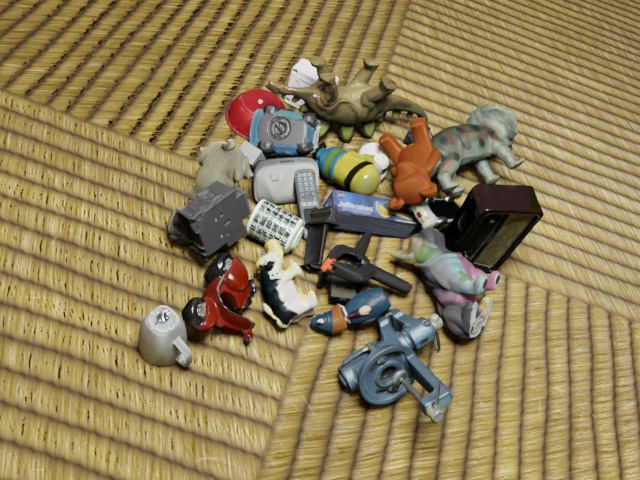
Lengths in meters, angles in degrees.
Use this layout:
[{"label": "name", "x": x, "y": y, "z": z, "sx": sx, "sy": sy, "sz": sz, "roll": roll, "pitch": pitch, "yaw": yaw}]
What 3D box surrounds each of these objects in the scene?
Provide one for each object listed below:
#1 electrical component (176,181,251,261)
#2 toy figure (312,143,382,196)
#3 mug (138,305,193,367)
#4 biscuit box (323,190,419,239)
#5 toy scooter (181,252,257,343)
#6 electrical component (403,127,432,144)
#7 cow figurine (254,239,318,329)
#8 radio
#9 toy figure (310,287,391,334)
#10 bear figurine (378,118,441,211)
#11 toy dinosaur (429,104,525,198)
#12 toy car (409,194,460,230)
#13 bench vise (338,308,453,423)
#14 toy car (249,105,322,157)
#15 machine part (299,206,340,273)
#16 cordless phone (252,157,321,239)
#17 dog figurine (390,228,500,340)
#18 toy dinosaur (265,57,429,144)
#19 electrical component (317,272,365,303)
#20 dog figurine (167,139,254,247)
[{"label": "electrical component", "x": -0.195, "y": -0.043, "z": 1.020, "sx": 0.058, "sy": 0.114, "sz": 0.134, "roll": 30, "pitch": 57, "yaw": 33}, {"label": "toy figure", "x": 0.057, "y": -0.156, "z": 1.208, "sx": 0.180, "sy": 0.082, "sz": 0.089, "roll": 28, "pitch": 69, "yaw": 26}, {"label": "mug", "x": -0.260, "y": 0.165, "z": 0.907, "sx": 0.081, "sy": 0.107, "sz": 0.110, "roll": -36, "pitch": 70, "yaw": -31}, {"label": "biscuit box", "x": 0.110, "y": -0.055, "z": 1.170, "sx": 0.203, "sy": 0.062, "sz": 0.059, "roll": 8, "pitch": 54, "yaw": -20}, {"label": "toy scooter", "x": -0.164, "y": 0.114, "z": 0.986, "sx": 0.135, "sy": 0.075, "sz": 0.184, "roll": 38, "pitch": 39, "yaw": -15}, {"label": "electrical component", "x": 0.269, "y": -0.225, "z": 1.354, "sx": 0.075, "sy": 0.047, "sz": 0.119, "roll": -12, "pitch": 59, "yaw": -22}, {"label": "cow figurine", "x": -0.082, "y": 0.083, "z": 1.031, "sx": 0.098, "sy": 0.068, "sz": 0.167, "roll": -27, "pitch": 74, "yaw": -21}, {"label": "radio", "x": 0.347, "y": -0.020, "z": 1.125, "sx": 0.131, "sy": 0.229, "sz": 0.073, "roll": 4, "pitch": 54, "yaw": -9}, {"label": "toy figure", "x": 0.057, "y": 0.139, "z": 1.019, "sx": 0.154, "sy": 0.064, "sz": 0.058, "roll": -25, "pitch": 67, "yaw": 5}, {"label": "bear figurine", "x": 0.188, "y": -0.158, "z": 1.149, "sx": 0.131, "sy": 0.120, "sz": 0.196, "roll": 57, "pitch": 32, "yaw": -19}, {"label": "toy dinosaur", "x": 0.340, "y": -0.214, "z": 1.297, "sx": 0.405, "sy": 0.131, "sz": 0.192, "roll": -16, "pitch": 70, "yaw": -21}, {"label": "toy car", "x": 0.269, "y": -0.060, "z": 1.203, "sx": 0.201, "sy": 0.056, "sz": 0.073, "roll": -7, "pitch": 62, "yaw": -53}, {"label": "bench vise", "x": 0.157, "y": 0.225, "z": 0.944, "sx": 0.224, "sy": 0.128, "sz": 0.241, "roll": -19, "pitch": 28, "yaw": -18}, {"label": "toy car", "x": -0.074, "y": -0.242, "z": 1.232, "sx": 0.162, "sy": 0.103, "sz": 0.109, "roll": 7, "pitch": 90, "yaw": 6}, {"label": "machine part", "x": -0.002, "y": -0.003, "z": 1.101, "sx": 0.039, "sy": 0.084, "sz": 0.139, "roll": 22, "pitch": 76, "yaw": -43}, {"label": "cordless phone", "x": -0.067, "y": -0.082, "z": 1.156, "sx": 0.147, "sy": 0.089, "sz": 0.184, "roll": -7, "pitch": 78, "yaw": -20}, {"label": "dog figurine", "x": 0.246, "y": 0.083, "z": 1.107, "sx": 0.219, "sy": 0.191, "sz": 0.108, "roll": 26, "pitch": 23, "yaw": 37}, {"label": "toy dinosaur", "x": 0.093, "y": -0.328, "z": 1.282, "sx": 0.471, "sy": 0.198, "sz": 0.105, "roll": 0, "pitch": 57, "yaw": -23}, {"label": "electrical component", "x": 0.046, "y": 0.092, "z": 1.079, "sx": 0.102, "sy": 0.045, "sz": 0.078, "roll": 3, "pitch": 62, "yaw": -14}, {"label": "dog figurine", "x": -0.225, "y": -0.093, "z": 1.060, "sx": 0.121, "sy": 0.172, "sz": 0.190, "roll": 18, "pitch": 46, "yaw": 11}]
